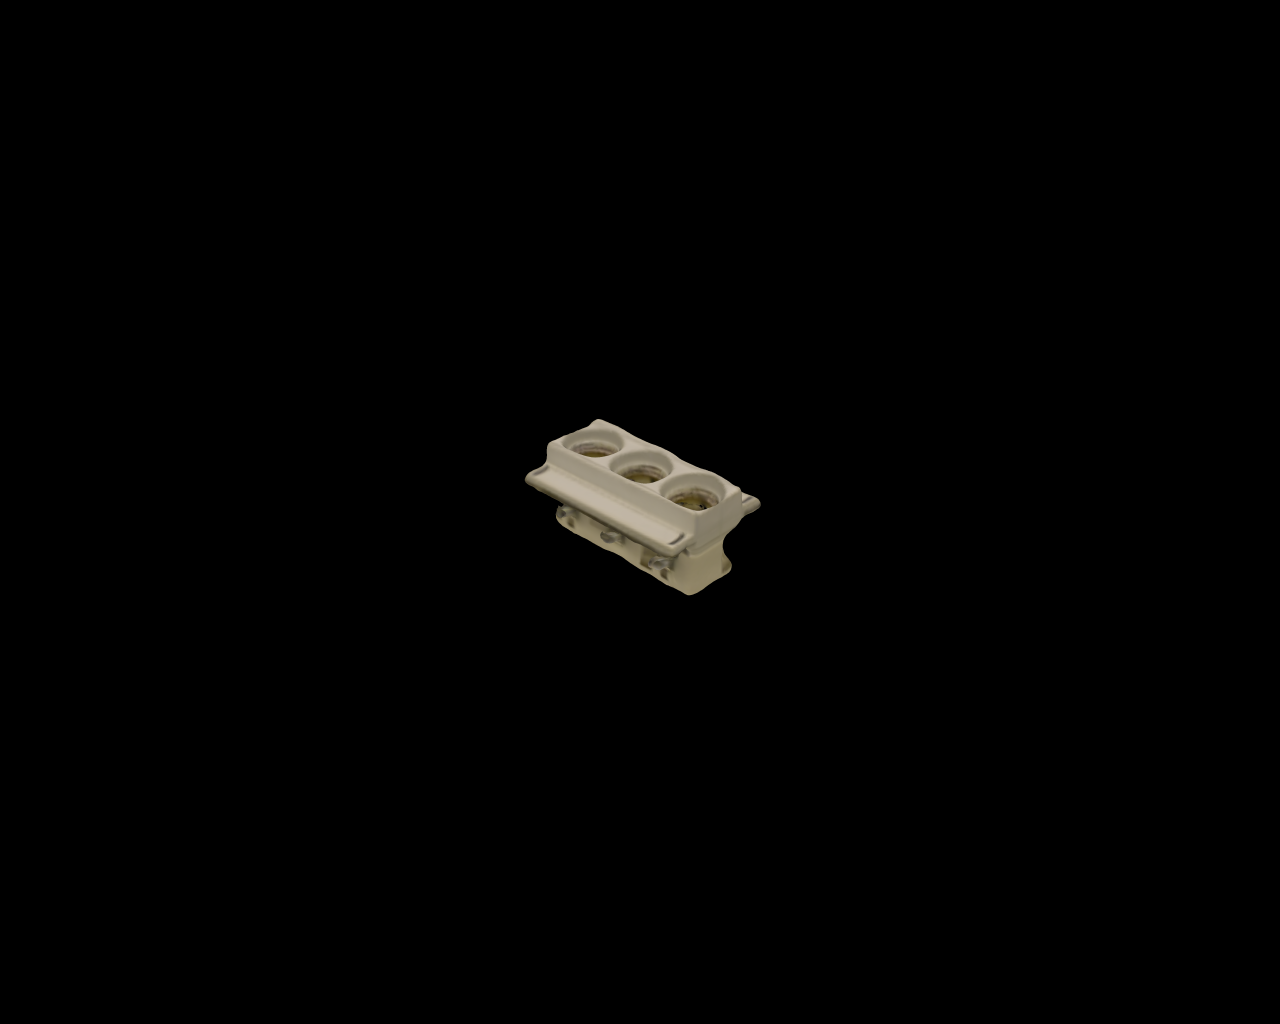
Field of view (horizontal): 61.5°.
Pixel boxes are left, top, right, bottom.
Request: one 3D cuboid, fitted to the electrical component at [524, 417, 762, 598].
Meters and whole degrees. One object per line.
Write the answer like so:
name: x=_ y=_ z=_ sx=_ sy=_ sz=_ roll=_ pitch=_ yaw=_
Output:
electrical component: x=0.001 y=-0.003 z=0.650 sx=0.121 sy=0.063 sz=0.079 roll=27 pitch=42 yaw=36
